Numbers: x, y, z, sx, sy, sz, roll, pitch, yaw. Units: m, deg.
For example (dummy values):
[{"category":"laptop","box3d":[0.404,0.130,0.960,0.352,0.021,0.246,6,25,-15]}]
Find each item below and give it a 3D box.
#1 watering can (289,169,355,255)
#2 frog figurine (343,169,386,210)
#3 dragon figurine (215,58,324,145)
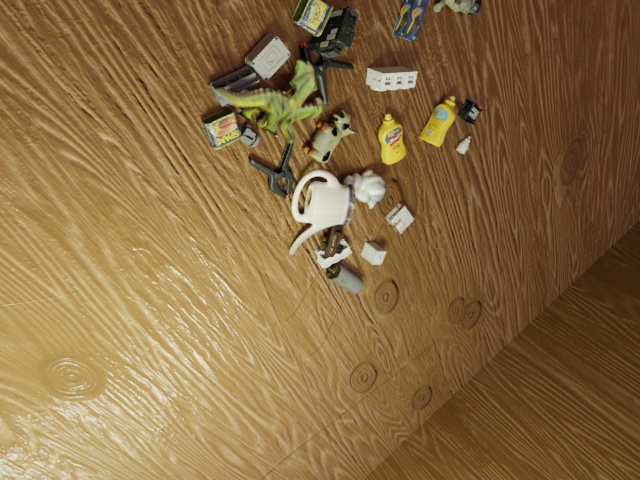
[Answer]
[{"category":"watering can","box3d":[0.006,-0.092,1.820,0.224,0.106,0.340,4,121,-13]},{"category":"frog figurine","box3d":[0.164,-0.201,1.882,0.157,0.122,0.140,36,59,-35]},{"category":"dragon figurine","box3d":[-0.113,-0.428,1.510,0.242,0.123,0.407,-56,150,5]}]
